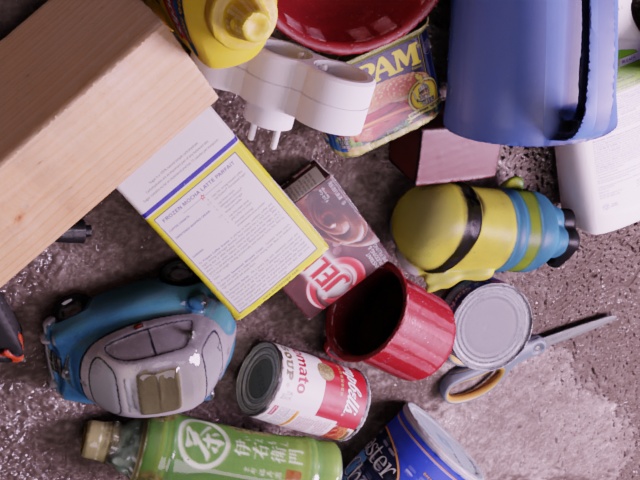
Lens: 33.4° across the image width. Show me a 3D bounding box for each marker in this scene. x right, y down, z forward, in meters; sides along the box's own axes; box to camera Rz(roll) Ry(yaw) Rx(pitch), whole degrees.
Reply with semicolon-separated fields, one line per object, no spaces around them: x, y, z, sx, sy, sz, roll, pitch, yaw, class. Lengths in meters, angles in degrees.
-0.230;-0.005;0.792;0.120;0.020;0.020;-2;119;-24;marker

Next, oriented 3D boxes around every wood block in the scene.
-0.182;-0.073;0.706;0.206;0.091;0.090;-42;149;-3;wood block

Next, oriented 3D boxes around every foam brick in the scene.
0.104;-0.082;0.882;0.078;0.053;0.051;-8;121;-22;foam brick

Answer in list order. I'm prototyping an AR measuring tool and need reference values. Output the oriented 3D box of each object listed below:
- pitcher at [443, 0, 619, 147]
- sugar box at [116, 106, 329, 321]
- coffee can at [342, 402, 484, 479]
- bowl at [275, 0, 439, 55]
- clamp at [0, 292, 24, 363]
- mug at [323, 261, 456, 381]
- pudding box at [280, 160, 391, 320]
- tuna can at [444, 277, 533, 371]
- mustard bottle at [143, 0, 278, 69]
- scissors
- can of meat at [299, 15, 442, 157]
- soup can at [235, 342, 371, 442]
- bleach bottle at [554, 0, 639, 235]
0.161;-0.193;0.775;0.144;0.149;0.243;-35;129;-51;pitcher
-0.084;-0.033;0.801;0.093;0.048;0.176;-39;108;1;sugar box
0.073;0.242;1.028;0.140;0.103;0.102;-47;127;6;coffee can
0.016;-0.216;0.754;0.162;0.055;0.162;-8;118;-16;bowl
-0.308;0.047;0.765;0.165;0.036;0.209;-30;138;18;clamp
0.056;0.080;0.941;0.117;0.093;0.081;-33;137;30;mug
-0.006;0.001;0.888;0.090;0.039;0.113;-38;127;1;pudding box
0.153;0.077;0.998;0.086;0.034;0.086;-5;104;-19;tuna can
-0.072;-0.160;0.664;0.058;0.192;0.096;-16;123;-18;mustard bottle
0.202;0.095;1.056;0.201;0.016;0.096;-30;127;-7;scissors
0.040;-0.123;0.826;0.102;0.057;0.084;-26;128;-9;can of meat
-0.015;0.134;0.945;0.102;0.069;0.068;22;107;-33;soup can
0.247;-0.132;0.915;0.102;0.068;0.251;-23;123;-14;bleach bottle
